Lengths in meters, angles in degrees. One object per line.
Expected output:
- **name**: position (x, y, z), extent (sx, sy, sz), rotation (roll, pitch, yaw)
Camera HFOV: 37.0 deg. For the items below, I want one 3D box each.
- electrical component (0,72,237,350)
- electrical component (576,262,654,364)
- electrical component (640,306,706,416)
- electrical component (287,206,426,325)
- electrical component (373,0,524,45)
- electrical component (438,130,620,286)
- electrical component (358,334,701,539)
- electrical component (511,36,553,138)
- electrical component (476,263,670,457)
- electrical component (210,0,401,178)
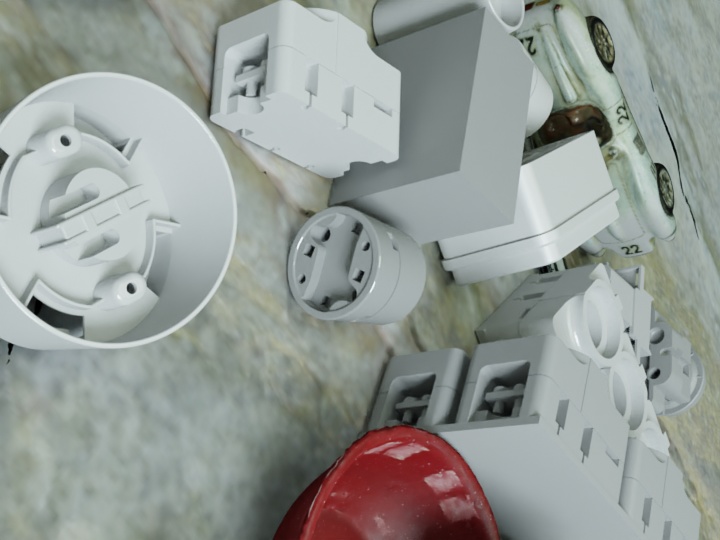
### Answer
- **electrical component**: position (-0.102, -0.019, 0.396), extent (0.099, 0.064, 0.099), rotation (18, 66, -49)
- **electrical component**: position (0.173, 0.030, 0.758), extent (0.064, 0.042, 0.081), rotation (34, 54, -39)
- **electrical component**: position (0.218, 0.074, 0.792), extent (0.057, 0.058, 0.078), rotation (33, 55, -39)
- **electrical component**: position (0.000, 0.000, 0.533), extent (0.047, 0.055, 0.055), rotation (15, 69, -54)
- **electrical component**: position (0.056, -0.161, 0.628), extent (0.044, 0.077, 0.079), rotation (47, 47, -34)
- **electrical component**: position (0.100, -0.038, 0.653), extent (0.113, 0.078, 0.057), rotation (-28, 100, -52)
- **electrical component**: position (0.100, 0.112, 0.588), extent (0.186, 0.105, 0.060), rotation (47, 47, -34)
- **electrical component**: position (0.090, -0.113, 0.680), extent (0.047, 0.055, 0.055), rotation (36, 53, -46)
- **electrical component**: position (0.144, 0.082, 0.688), extent (0.089, 0.062, 0.150), rotation (-38, 110, -50)
- **electrical component**: position (-0.024, -0.090, 0.527), extent (0.089, 0.050, 0.055), rotation (23, 63, -47)
